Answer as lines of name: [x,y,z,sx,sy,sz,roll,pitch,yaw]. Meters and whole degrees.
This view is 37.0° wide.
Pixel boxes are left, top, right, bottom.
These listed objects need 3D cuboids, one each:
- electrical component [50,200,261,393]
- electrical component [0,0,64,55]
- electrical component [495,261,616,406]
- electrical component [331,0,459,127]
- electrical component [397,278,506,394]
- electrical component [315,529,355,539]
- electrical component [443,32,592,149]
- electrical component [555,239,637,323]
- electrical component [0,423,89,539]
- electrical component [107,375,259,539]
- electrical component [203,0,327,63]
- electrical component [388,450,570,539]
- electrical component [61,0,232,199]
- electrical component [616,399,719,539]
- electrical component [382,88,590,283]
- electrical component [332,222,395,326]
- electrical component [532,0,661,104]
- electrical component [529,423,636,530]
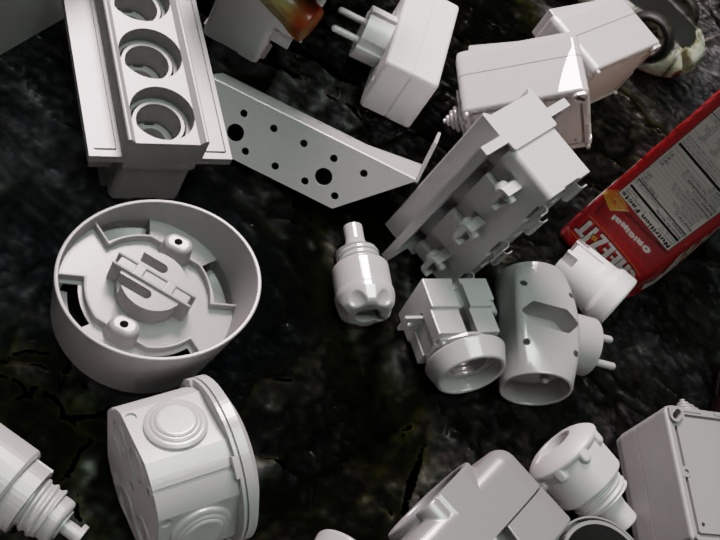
electrical component: [-0.107,0.012,0.549,0.099,0.064,0.099,13,56,-19]
electrical component: [-0.189,-0.194,0.611,0.060,0.105,0.186,42,51,3]
electrical component: [0.121,0.042,0.656,0.079,0.043,0.077,14,55,-17]
electrical component: [0.017,-0.153,0.724,0.076,0.047,0.083,24,53,-11]
electrical component: [0.056,0.038,0.626,0.066,0.048,0.055,0,53,-26]
electrical component: [-0.022,0.162,0.513,0.044,0.044,0.065,42,56,3]
electrical component: [0.102,-0.115,0.718,0.096,0.061,0.061,-9,59,9]
electrical component: [0.148,0.007,0.695,0.046,0.040,0.040,41,51,9]
electrical component: [-0.158,0.098,0.486,0.078,0.040,0.040,36,51,-2]
electrical component: [-0.083,0.093,0.502,0.051,0.080,0.080,-14,68,-27]
electrical component: [-0.055,-0.198,0.707,0.079,0.063,0.121,30,52,-7]
electrical component: [0.055,0.140,0.555,0.059,0.053,0.095,47,52,7]
electrical component: [-0.126,-0.105,0.614,0.079,0.063,0.121,-2,61,-27]
electrical component: [0.192,0.124,0.629,0.062,0.061,0.096,10,57,-21]
electrical component: [0.075,-0.041,0.636,0.079,0.121,0.063,-32,81,-37]
electrical component: [0.000,0.000,0.629,0.035,0.035,0.061,5,56,-24]
electrical component: [0.159,-0.157,0.787,0.096,0.061,0.061,-27,75,-36]
electrical component: [0.131,0.122,0.612,0.062,0.048,0.048,49,52,-1]
